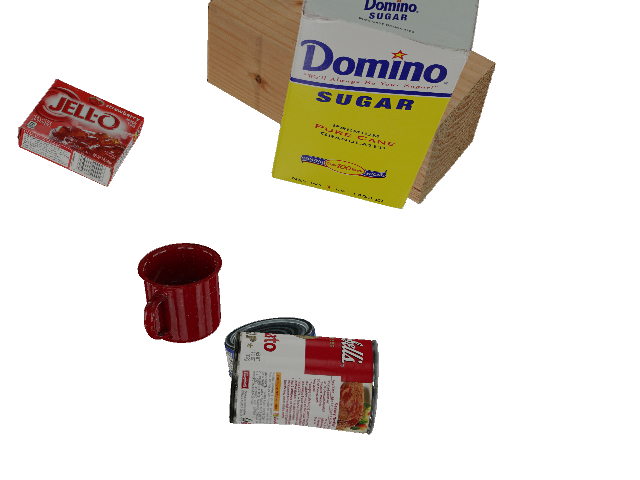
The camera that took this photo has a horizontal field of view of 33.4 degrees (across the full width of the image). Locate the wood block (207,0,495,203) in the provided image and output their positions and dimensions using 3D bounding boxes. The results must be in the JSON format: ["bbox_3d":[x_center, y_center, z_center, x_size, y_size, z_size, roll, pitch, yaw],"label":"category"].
[{"bbox_3d":[0.019,-0.131,0.836,0.206,0.090,0.091,31,-34,16],"label":"wood block"}]

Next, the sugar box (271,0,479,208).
[{"bbox_3d":[0.026,-0.085,0.634,0.093,0.048,0.176,13,-25,-1],"label":"sugar box"}]

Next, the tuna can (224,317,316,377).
[{"bbox_3d":[-0.045,0.100,0.985,0.086,0.034,0.086,-8,15,2],"label":"tuna can"}]

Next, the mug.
[{"bbox_3d":[-0.159,0.067,1.188,0.093,0.081,0.117,11,33,20],"label":"mug"}]

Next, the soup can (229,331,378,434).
[{"bbox_3d":[-0.012,0.102,0.769,0.102,0.068,0.068,4,0,-2],"label":"soup can"}]

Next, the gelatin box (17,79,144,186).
[{"bbox_3d":[-0.213,-0.097,0.950,0.089,0.073,0.030,25,-43,-3],"label":"gelatin box"}]
